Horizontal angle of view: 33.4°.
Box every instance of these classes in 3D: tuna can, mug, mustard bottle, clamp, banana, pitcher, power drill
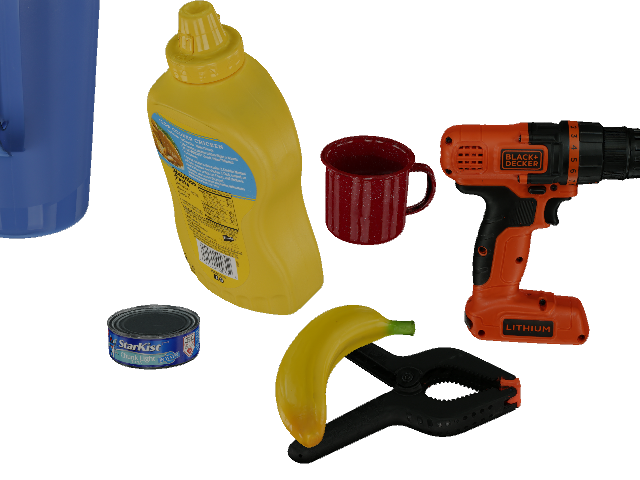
[{"bbox_3d":[-0.155,0.089,0.993,0.086,0.034,0.086,1,16,0],"label":"tuna can"},{"bbox_3d":[0.058,-0.050,1.068,0.117,0.081,0.093,-5,31,-9],"label":"mug"},{"bbox_3d":[-0.053,-0.048,0.606,0.096,0.191,0.058,27,53,33],"label":"mustard bottle"},{"bbox_3d":[0.074,0.144,0.973,0.210,0.036,0.164,5,44,16],"label":"clamp"},{"bbox_3d":[0.007,0.090,0.797,0.070,0.037,0.197,7,24,24],"label":"banana"},{"bbox_3d":[-0.232,-0.124,0.804,0.145,0.243,0.148,26,33,35],"label":"pitcher"},{"bbox_3d":[0.192,-0.008,0.893,0.184,0.188,0.057,2,17,10],"label":"power drill"}]
